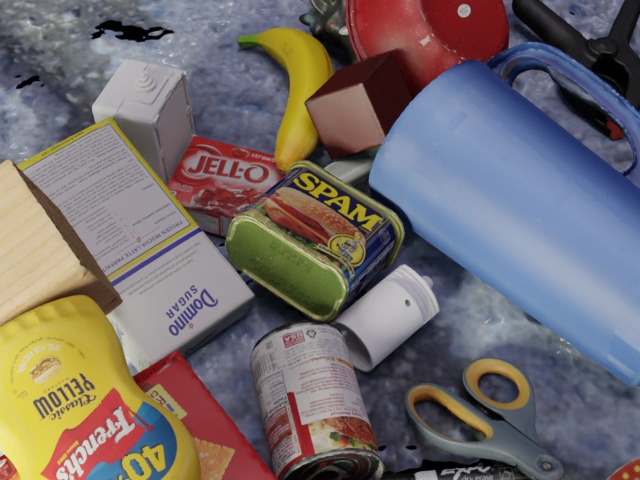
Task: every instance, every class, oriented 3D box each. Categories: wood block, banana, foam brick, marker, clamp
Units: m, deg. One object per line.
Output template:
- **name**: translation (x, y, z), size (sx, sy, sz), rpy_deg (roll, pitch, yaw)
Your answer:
- **wood block**: translation (-0.241, 0.056, 0.667), size (0.206, 0.091, 0.090), rpy_deg (-36, 70, -6)
- **banana**: translation (-0.019, -0.127, 0.882), size (0.070, 0.037, 0.198), rpy_deg (-31, 39, 11)
- **foam brick**: translation (0.033, -0.104, 0.825), size (0.053, 0.051, 0.078), rpy_deg (-14, 20, 30)
- **marker**: translation (0.093, 0.156, 0.689), size (0.121, 0.020, 0.020), rpy_deg (-3, 52, -4)
- **clamp**: translation (0.250, -0.163, 0.933), size (0.120, 0.039, 0.171), rpy_deg (-14, 59, -6)

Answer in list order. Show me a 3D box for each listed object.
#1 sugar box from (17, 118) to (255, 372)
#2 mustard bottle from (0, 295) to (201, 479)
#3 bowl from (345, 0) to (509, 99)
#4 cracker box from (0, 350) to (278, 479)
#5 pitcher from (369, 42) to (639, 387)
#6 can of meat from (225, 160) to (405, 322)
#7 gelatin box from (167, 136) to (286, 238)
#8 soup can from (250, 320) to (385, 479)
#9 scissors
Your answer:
- **sugar box**: translation (-0.137, 0.004, 0.761), size (0.093, 0.048, 0.176), rpy_deg (-33, 79, -25)
- **mustard bottle**: translation (-0.122, 0.123, 0.593), size (0.096, 0.058, 0.192), rpy_deg (-30, 60, -22)
- **bowl**: translation (0.102, -0.180, 0.880), size (0.161, 0.055, 0.162), rpy_deg (9, 71, -29)
- **cracker box**: translation (-0.093, 0.192, 0.624), size (0.164, 0.072, 0.214), rpy_deg (-30, 59, -22)
- **pitcher**: translation (0.168, -0.019, 0.757), size (0.243, 0.149, 0.144), rpy_deg (40, 47, 22)
- **can of meat**: translation (-0.005, 0.001, 0.757), size (0.102, 0.057, 0.083), rpy_deg (33, 42, 13)
- **gelatin box**: translation (-0.071, -0.039, 0.832), size (0.089, 0.030, 0.073), rpy_deg (15, 52, 10)
- **soup can**: translation (-0.004, 0.111, 0.690), size (0.068, 0.068, 0.102), rpy_deg (-10, 51, -9)
- **scissors**: translation (0.148, 0.133, 0.686), size (0.202, 0.016, 0.096), rpy_deg (23, 46, 31)
